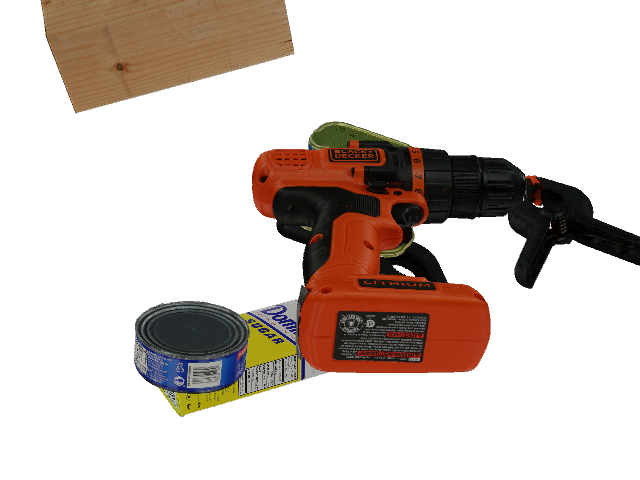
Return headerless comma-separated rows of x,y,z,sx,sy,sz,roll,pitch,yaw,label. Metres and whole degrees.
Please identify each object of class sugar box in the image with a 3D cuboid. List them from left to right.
-0.078,0.114,1.075,0.176,0.048,0.093,-16,32,-24,sugar box

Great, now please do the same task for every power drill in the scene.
0.051,0.002,0.656,0.184,0.057,0.187,-1,33,-3,power drill

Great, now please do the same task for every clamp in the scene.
0.061,0.014,1.223,0.164,0.036,0.210,-18,50,-37,clamp
0.231,-0.014,0.990,0.120,0.039,0.171,-2,33,3,clamp

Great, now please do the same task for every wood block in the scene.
-0.138,-0.200,0.965,0.206,0.090,0.091,-16,-43,-4,wood block

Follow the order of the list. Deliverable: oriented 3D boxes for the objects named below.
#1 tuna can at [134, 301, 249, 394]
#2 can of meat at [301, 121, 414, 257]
-0.097,0.080,0.803,0.086,0.034,0.086,6,24,-3,tuna can
0.034,-0.045,0.908,0.102,0.084,0.057,21,36,21,can of meat
